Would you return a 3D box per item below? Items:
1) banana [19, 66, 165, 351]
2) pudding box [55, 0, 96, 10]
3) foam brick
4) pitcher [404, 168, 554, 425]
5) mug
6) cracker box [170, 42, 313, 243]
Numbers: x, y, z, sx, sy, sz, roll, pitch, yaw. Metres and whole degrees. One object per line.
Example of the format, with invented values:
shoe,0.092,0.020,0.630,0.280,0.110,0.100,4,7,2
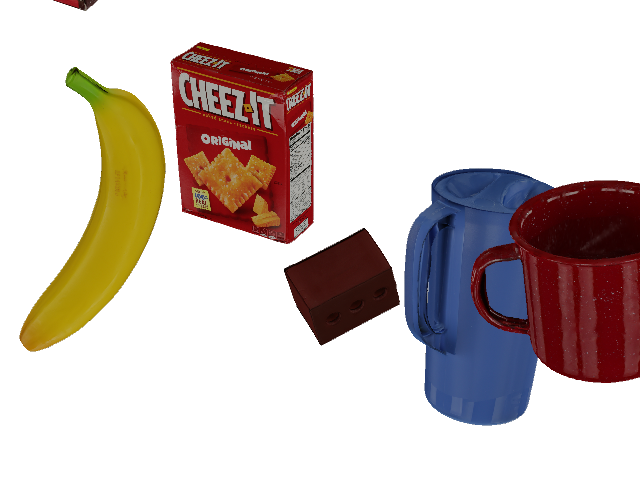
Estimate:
banana,-0.134,-0.013,0.644,0.069,0.198,0.037,8,30,-18
pudding box,-0.194,-0.223,0.806,0.090,0.039,0.113,19,38,5
foam brick,0.018,0.038,0.876,0.078,0.053,0.051,-28,49,-9
pitcher,0.158,0.059,1.060,0.149,0.243,0.145,6,22,7
mug,0.141,0.025,0.586,0.117,0.081,0.093,-6,28,8
cracker box,-0.094,-0.115,1.298,0.164,0.214,0.072,18,38,24
